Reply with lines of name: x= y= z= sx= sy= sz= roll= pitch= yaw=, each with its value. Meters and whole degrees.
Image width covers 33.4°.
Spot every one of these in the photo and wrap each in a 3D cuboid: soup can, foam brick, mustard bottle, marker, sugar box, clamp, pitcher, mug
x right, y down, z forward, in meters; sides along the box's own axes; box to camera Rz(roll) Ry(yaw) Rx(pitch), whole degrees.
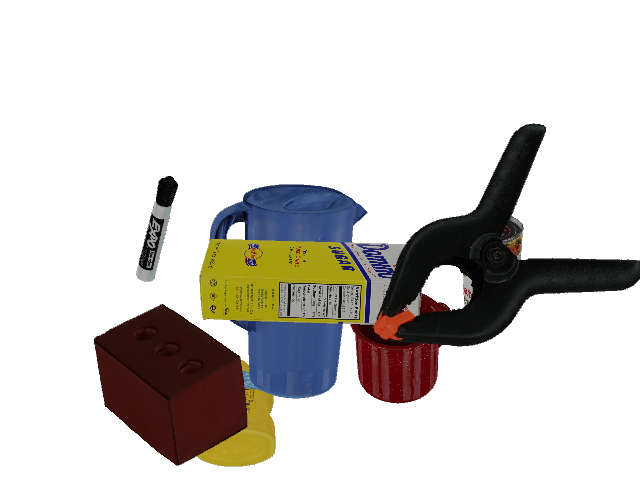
soup can: x=0.196 y=0.029 z=1.216 sx=0.068 sy=0.102 sz=0.068 roll=-4 pitch=29 yaw=2
foam brick: x=-0.087 y=0.083 z=0.623 sx=0.052 sy=0.051 sz=0.078 roll=-27 pitch=39 yaw=-36
mustard bottle: x=-0.107 y=0.206 z=1.348 sx=0.096 sy=0.058 sz=0.191 roll=-3 pitch=26 yaw=-3
marker: x=-0.158 y=-0.011 z=1.032 sx=0.020 sy=0.121 sz=0.020 roll=13 pitch=35 yaw=-10
sugar box: x=-0.008 y=0.032 z=0.882 sx=0.176 sy=0.048 sz=0.093 roll=-1 pitch=20 yaw=0
clamp: x=0.114 y=0.018 z=0.655 sx=0.171 sy=0.120 sz=0.039 roll=-41 pitch=-13 yaw=-14
pitcher: x=-0.039 y=0.060 z=1.273 sx=0.149 sy=0.243 sz=0.144 roll=10 pitch=18 yaw=23
mug: x=0.087 y=0.103 z=1.076 sx=0.117 sy=0.081 sz=0.093 roll=-27 pitch=42 yaw=-29
